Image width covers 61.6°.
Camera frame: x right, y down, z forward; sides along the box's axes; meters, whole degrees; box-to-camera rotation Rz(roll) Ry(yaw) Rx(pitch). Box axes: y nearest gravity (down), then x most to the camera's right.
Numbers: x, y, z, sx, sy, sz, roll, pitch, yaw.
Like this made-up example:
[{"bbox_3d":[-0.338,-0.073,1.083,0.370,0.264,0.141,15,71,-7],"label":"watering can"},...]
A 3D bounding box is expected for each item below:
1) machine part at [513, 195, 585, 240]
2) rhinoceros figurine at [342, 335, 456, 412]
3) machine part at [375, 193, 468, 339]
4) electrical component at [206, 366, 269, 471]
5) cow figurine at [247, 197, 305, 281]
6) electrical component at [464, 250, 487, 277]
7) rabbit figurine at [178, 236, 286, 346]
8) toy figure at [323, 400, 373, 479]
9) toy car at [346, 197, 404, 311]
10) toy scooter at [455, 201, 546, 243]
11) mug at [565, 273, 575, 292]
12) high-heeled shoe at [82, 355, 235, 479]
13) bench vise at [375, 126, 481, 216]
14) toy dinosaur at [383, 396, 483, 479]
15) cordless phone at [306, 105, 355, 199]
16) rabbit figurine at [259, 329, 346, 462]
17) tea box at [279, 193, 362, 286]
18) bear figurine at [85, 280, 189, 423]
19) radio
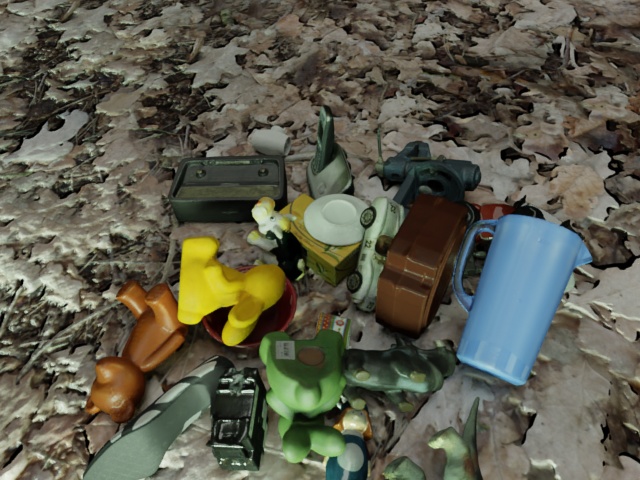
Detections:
[{"bbox_3d":[0.424,-0.027,1.022,0.084,0.039,0.139,-35,59,-17],"label":"machine part"},{"bbox_3d":[0.117,0.198,0.817,0.190,0.073,0.112,0,22,-11],"label":"rhinoceros figurine"},{"bbox_3d":[0.168,0.043,0.875,0.087,0.200,0.201,22,56,20],"label":"machine part"},{"bbox_3d":[-0.111,0.258,0.760,0.058,0.134,0.115,2,50,7],"label":"electrical component"},{"bbox_3d":[-0.072,0.005,0.942,0.098,0.167,0.068,21,50,21],"label":"cow figurine"},{"bbox_3d":[0.261,0.040,0.987,0.094,0.021,0.063,1,52,3],"label":"electrical component"},{"bbox_3d":[-0.136,0.076,0.855,0.173,0.121,0.162,3,52,-18],"label":"rabbit figurine"},{"bbox_3d":[0.046,0.293,0.776,0.064,0.058,0.154,32,47,-21],"label":"toy figure"},{"bbox_3d":[0.099,0.024,0.935,0.056,0.073,0.201,2,76,46],"label":"toy car"},{"bbox_3d":[0.317,-0.024,0.986,0.184,0.135,0.075,1,76,26],"label":"toy scooter"},{"bbox_3d":[0.363,0.058,0.930,0.107,0.080,0.110,-25,62,-5],"label":"mug"},{"bbox_3d":[-0.241,0.262,0.817,0.249,0.086,0.145,-25,25,0],"label":"high-heeled shoe"},{"bbox_3d":[0.186,-0.105,1.050,0.224,0.128,0.240,19,51,21],"label":"bench vise"},{"bbox_3d":[0.140,0.375,0.669,0.405,0.131,0.192,-28,78,-29],"label":"toy dinosaur"},{"bbox_3d":[0.024,-0.159,1.058,0.089,0.184,0.147,-7,51,-8],"label":"cordless phone"},{"bbox_3d":[-0.014,0.231,0.750,0.121,0.170,0.159,-5,32,-14],"label":"rabbit figurine"},{"bbox_3d":[-0.002,-0.003,1.007,0.170,0.068,0.098,33,59,27],"label":"tea box"},{"bbox_3d":[-0.302,0.175,0.849,0.120,0.131,0.196,3,42,39],"label":"bear figurine"},{"bbox_3d":[-0.180,-0.106,1.097,0.230,0.073,0.131,0,51,3],"label":"radio"}]
